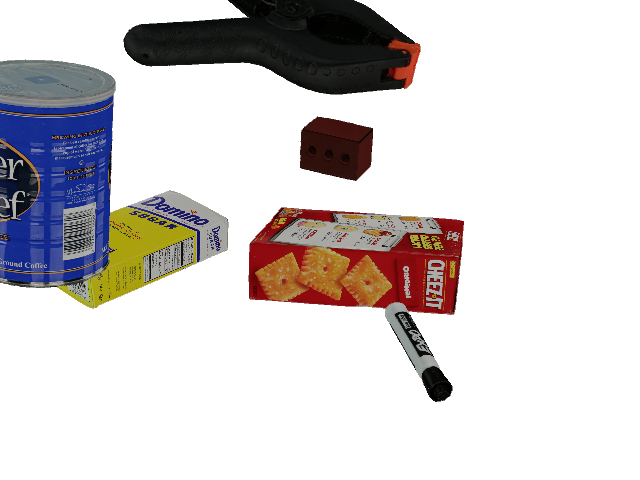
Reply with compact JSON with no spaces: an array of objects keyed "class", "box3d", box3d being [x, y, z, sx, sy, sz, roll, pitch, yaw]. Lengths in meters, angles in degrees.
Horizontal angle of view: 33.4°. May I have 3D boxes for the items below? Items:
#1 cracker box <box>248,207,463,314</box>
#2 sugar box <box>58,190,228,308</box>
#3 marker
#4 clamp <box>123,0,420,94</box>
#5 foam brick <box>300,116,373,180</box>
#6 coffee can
[{"class":"cracker box","box3d":[0.043,0.020,1.149,0.214,0.072,0.164,5,15,9]},{"class":"sugar box","box3d":[-0.187,0.004,1.075,0.093,0.048,0.175,26,38,34]},{"class":"marker","box3d":[0.076,0.087,0.838,0.020,0.020,0.121,0,28,-15]},{"class":"clamp","box3d":[-0.029,-0.123,0.643,0.171,0.120,0.039,22,-37,14]},{"class":"foam brick","box3d":[0.019,-0.112,1.298,0.078,0.053,0.051,14,31,20]},{"class":"coffee can","box3d":[-0.202,-0.050,0.774,0.103,0.140,0.103,5,22,-2]}]
